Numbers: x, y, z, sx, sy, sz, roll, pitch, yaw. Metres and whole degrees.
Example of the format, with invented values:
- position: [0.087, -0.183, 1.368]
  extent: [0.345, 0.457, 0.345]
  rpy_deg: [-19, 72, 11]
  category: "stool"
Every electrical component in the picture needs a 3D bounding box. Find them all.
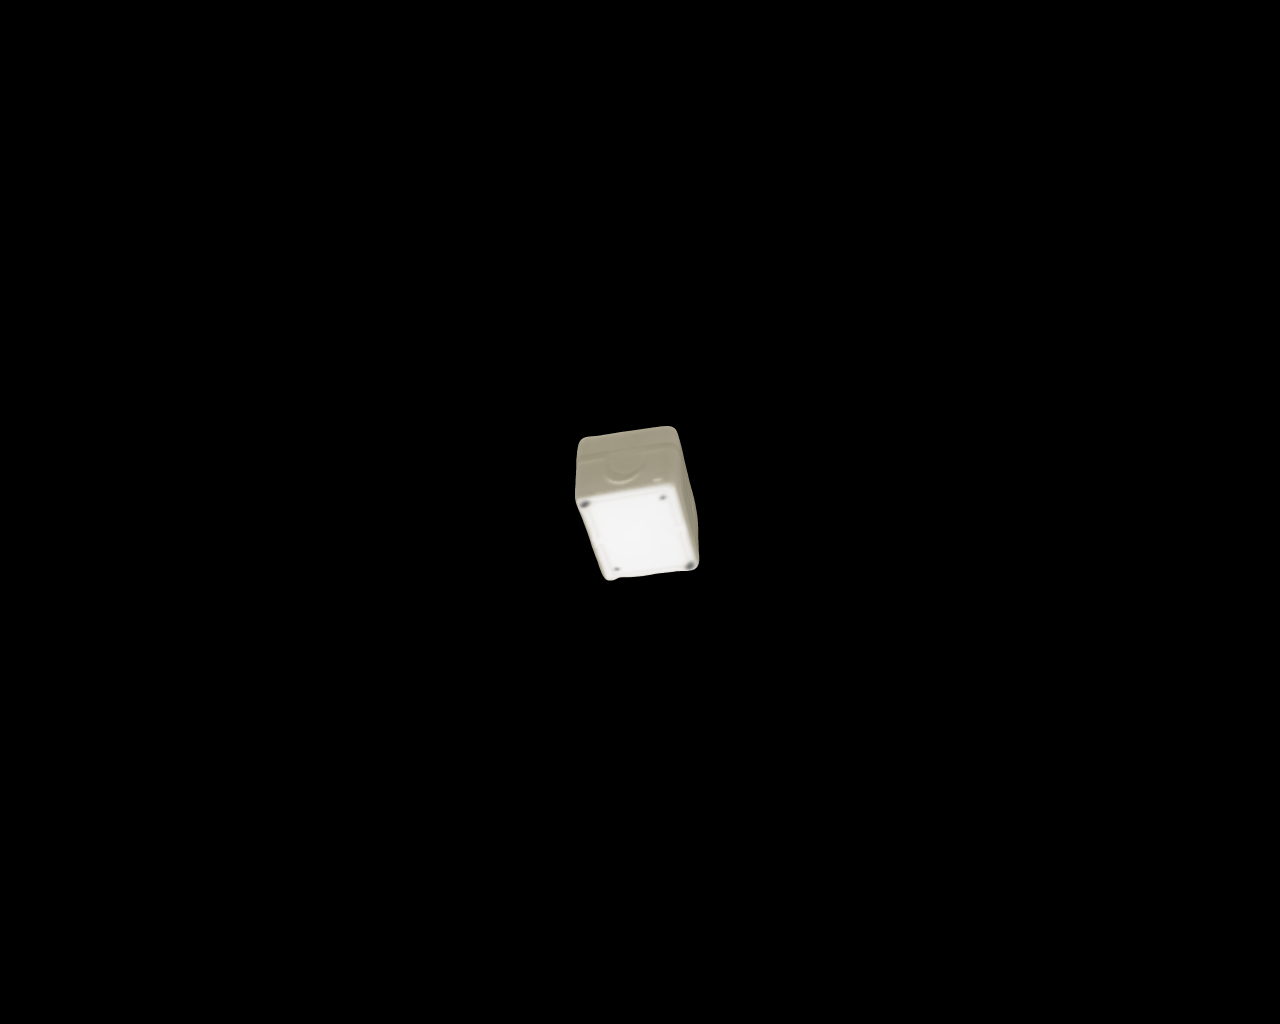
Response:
- position: [0.001, -0.003, 0.650]
  extent: [0.062, 0.061, 0.096]
  rpy_deg: [-8, -43, 9]
  category: "electrical component"
